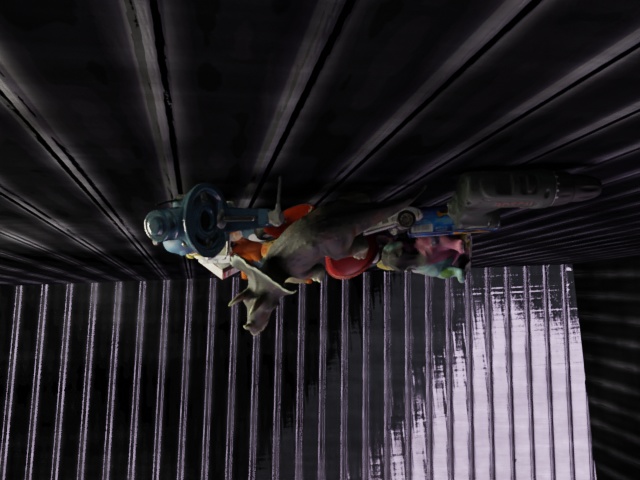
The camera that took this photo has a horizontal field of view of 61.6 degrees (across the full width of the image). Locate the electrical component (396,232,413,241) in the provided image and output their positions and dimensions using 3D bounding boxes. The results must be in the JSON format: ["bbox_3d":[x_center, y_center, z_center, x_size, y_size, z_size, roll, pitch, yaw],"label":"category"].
[{"bbox_3d":[0.284,-0.018,1.412,0.134,0.058,0.115,2,173,-27],"label":"electrical component"}]

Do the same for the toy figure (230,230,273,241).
[{"bbox_3d":[-0.165,-0.025,1.197,0.155,0.058,0.064,-4,129,16],"label":"toy figure"}]

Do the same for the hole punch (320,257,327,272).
[{"bbox_3d":[0.016,0.024,1.533,0.142,0.092,0.115,-12,148,-20],"label":"hole punch"}]

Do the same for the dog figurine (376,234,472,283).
[{"bbox_3d":[0.247,0.028,1.292,0.219,0.108,0.191,5,-160,22],"label":"dog figurine"}]

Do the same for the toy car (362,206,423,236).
[{"bbox_3d":[0.122,-0.034,1.154,0.202,0.056,0.073,-16,178,1],"label":"toy car"}]

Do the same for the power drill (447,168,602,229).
[{"bbox_3d":[0.333,-0.070,0.941,0.232,0.086,0.207,0,176,-11],"label":"power drill"}]

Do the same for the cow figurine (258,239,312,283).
[{"bbox_3d":[-0.078,0.043,1.264,0.127,0.085,0.194,-5,156,-3],"label":"cow figurine"}]

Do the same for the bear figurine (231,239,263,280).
[{"bbox_3d":[-0.154,0.026,1.335,0.120,0.132,0.196,-18,-179,-11],"label":"bear figurine"}]

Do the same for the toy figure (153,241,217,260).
[{"bbox_3d":[-0.289,-0.006,1.201,0.082,0.089,0.180,9,172,34],"label":"toy figure"}]

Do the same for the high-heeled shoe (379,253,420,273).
[{"bbox_3d":[0.285,0.055,1.467,0.248,0.086,0.145,9,171,-40],"label":"high-heeled shoe"}]

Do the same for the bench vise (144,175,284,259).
[{"bbox_3d":[-0.158,-0.034,0.895,0.241,0.128,0.223,-2,177,24],"label":"bench vise"}]

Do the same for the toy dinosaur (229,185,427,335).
[{"bbox_3d":[-0.005,0.003,0.950,0.405,0.131,0.192,-39,169,17],"label":"toy dinosaur"}]

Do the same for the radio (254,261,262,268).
[{"bbox_3d":[-0.150,0.058,1.553,0.131,0.073,0.229,39,160,-12],"label":"radio"}]

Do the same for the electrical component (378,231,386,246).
[{"bbox_3d":[0.142,-0.007,1.469,0.075,0.047,0.119,-3,173,3],"label":"electrical component"}]

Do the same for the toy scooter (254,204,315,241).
[{"bbox_3d":[-0.035,-0.032,1.116,0.135,0.075,0.184,-23,165,33],"label":"toy scooter"}]

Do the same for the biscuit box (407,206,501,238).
[{"bbox_3d":[0.295,-0.043,1.201,0.203,0.059,0.062,-4,173,11],"label":"biscuit box"}]
